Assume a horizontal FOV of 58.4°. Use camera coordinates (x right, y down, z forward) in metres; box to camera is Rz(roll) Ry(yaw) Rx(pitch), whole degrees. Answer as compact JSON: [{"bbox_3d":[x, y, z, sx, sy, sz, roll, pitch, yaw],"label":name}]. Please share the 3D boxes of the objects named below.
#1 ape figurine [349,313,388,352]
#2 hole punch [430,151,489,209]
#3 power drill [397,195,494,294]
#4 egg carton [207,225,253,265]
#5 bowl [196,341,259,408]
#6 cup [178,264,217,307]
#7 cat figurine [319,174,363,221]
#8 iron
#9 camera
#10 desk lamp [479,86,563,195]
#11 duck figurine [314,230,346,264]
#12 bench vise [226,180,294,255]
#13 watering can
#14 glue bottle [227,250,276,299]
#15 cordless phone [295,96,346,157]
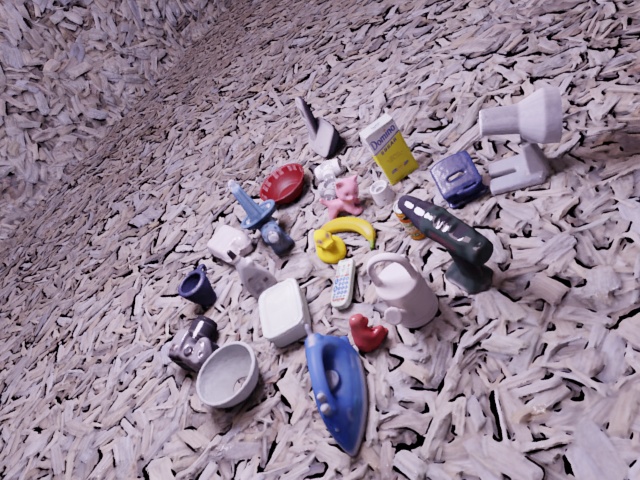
[{"bbox_3d":[0.095,0.193,1.237,0.076,0.092,0.077,-48,39,-12],"label":"ape figurine"},{"bbox_3d":[0.335,-0.147,1.384,0.108,0.091,0.101,-28,40,13],"label":"hole punch"},{"bbox_3d":[0.271,0.012,1.183,0.076,0.209,0.228,-46,39,-9],"label":"power drill"},{"bbox_3d":[-0.269,0.015,1.716,0.149,0.070,0.107,19,66,47],"label":"egg carton"},{"bbox_3d":[-0.204,0.328,1.351,0.167,0.075,0.167,-21,42,21],"label":"bowl"},{"bbox_3d":[-0.335,0.136,1.628,0.091,0.095,0.118,-6,48,34],"label":"cup"},{"bbox_3d":[0.060,-0.118,1.550,0.127,0.118,0.067,-25,40,16],"label":"cat figurine"},{"bbox_3d":[0.019,0.293,1.157,0.118,0.142,0.258,-28,40,13],"label":"iron"},{"bbox_3d":[-0.315,0.263,1.482,0.142,0.101,0.137,-1,51,37],"label":"camera"},{"bbox_3d":[0.449,-0.223,1.271,0.202,0.214,0.118,-16,44,26],"label":"desk lamp"},{"bbox_3d":[0.014,0.005,1.490,0.077,0.086,0.104,-42,39,-4],"label":"duck figurine"},{"bbox_3d":[-0.164,-0.074,1.600,0.121,0.220,0.206,-50,40,-14],"label":"bench vise"},{"bbox_3d":[0.168,0.099,1.190,0.101,0.195,0.172,-29,39,12],"label":"watering can"},{"bbox_3d":[-0.190,0.080,1.505,0.078,0.174,0.037,-40,39,-2],"label":"glue bottle"},{"bbox_3d":[-0.014,-0.357,1.789,0.094,0.186,0.147,-43,39,-5],"label":"cordless phone"}]
